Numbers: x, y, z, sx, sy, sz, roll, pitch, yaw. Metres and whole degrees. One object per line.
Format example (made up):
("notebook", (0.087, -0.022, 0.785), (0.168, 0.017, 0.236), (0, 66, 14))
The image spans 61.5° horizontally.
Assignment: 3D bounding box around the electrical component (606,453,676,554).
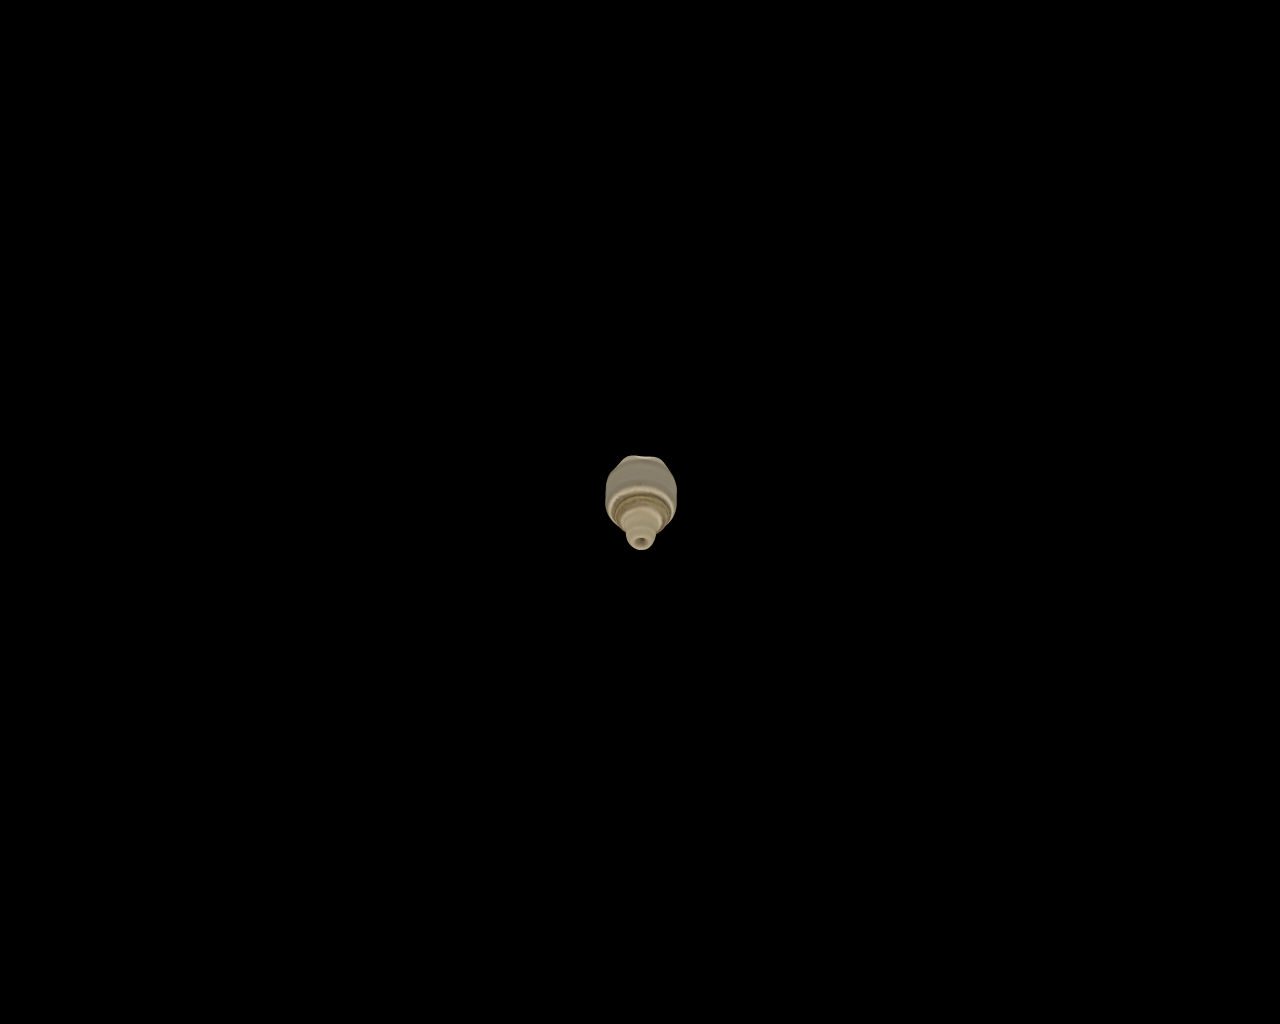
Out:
("electrical component", (0.001, -0.003, 0.650), (0.043, 0.043, 0.062), (0, 44, 0))
